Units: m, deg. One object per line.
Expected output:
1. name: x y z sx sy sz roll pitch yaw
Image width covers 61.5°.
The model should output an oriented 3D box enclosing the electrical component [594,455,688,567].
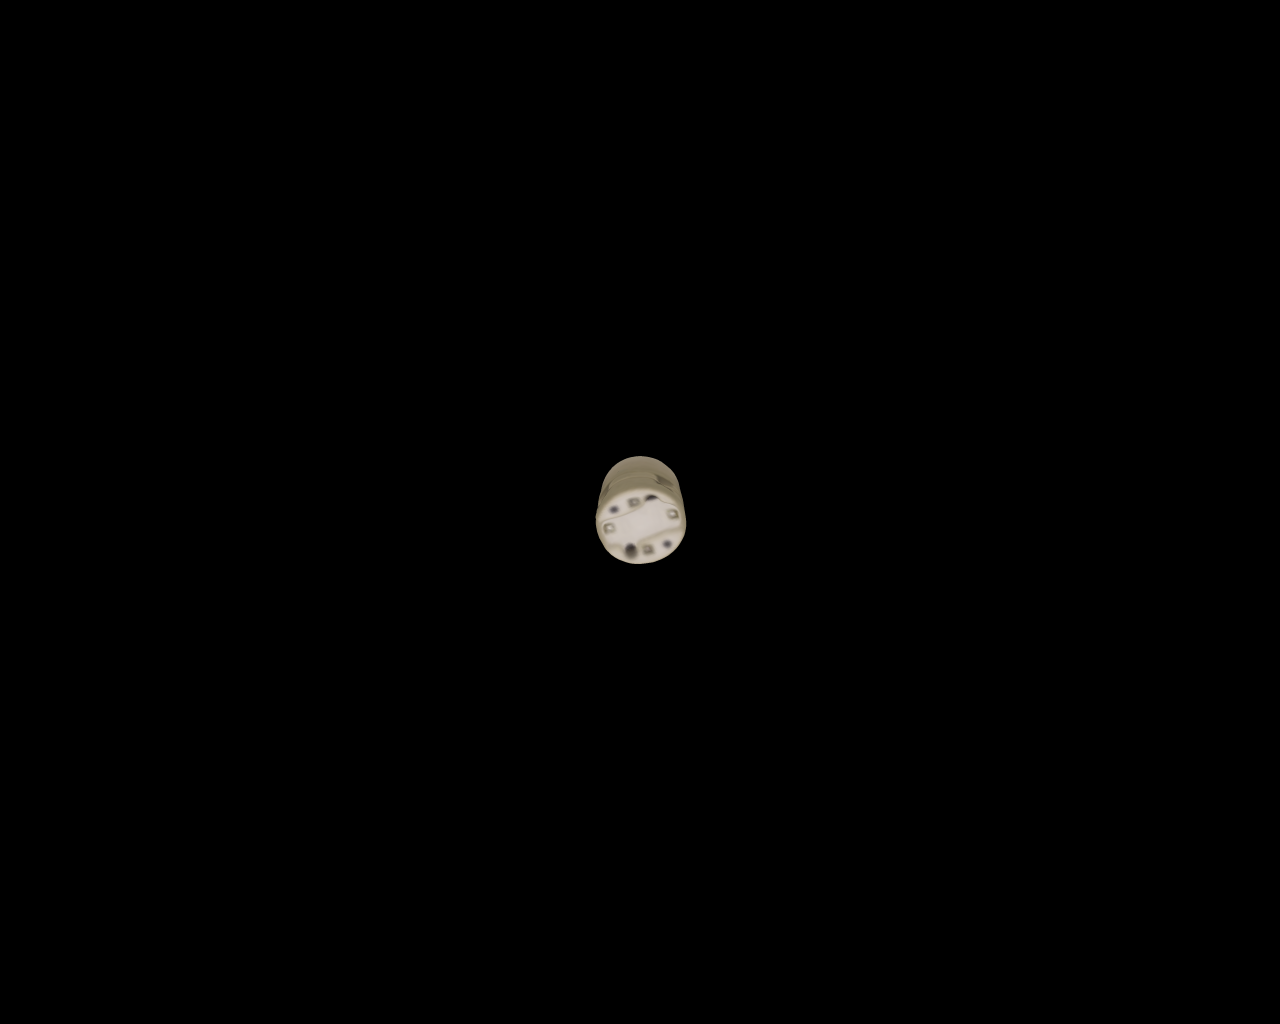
1. electrical component: 0.001 -0.003 0.650 0.055 0.055 0.047 0 30 0
